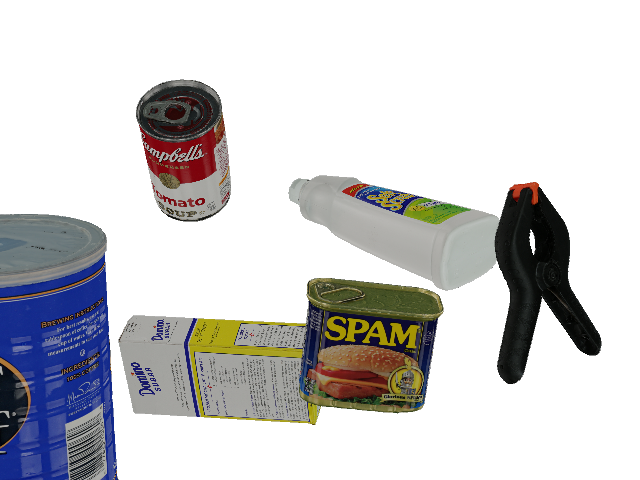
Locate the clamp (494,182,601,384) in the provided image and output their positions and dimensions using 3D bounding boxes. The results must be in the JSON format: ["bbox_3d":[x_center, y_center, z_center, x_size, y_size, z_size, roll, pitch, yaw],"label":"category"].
[{"bbox_3d":[0.183,0.039,0.925,0.120,0.171,0.039,-23,7,-40],"label":"clamp"}]

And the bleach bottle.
[{"bbox_3d":[0.060,-0.021,1.121,0.251,0.068,0.102,20,27,39],"label":"bleach bottle"}]

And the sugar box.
[{"bbox_3d":[-0.088,0.117,0.974,0.176,0.093,0.048,4,36,11],"label":"sugar box"}]

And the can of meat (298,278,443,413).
[{"bbox_3d":[0.036,0.080,0.806,0.102,0.084,0.057,6,18,-2],"label":"can of meat"}]

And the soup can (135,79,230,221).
[{"bbox_3d":[-0.111,-0.072,0.878,0.068,0.068,0.102,0,-38,1],"label":"soup can"}]

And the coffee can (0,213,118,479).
[{"bbox_3d":[-0.157,0.067,0.540,0.103,0.140,0.103,0,17,0],"label":"coffee can"}]
